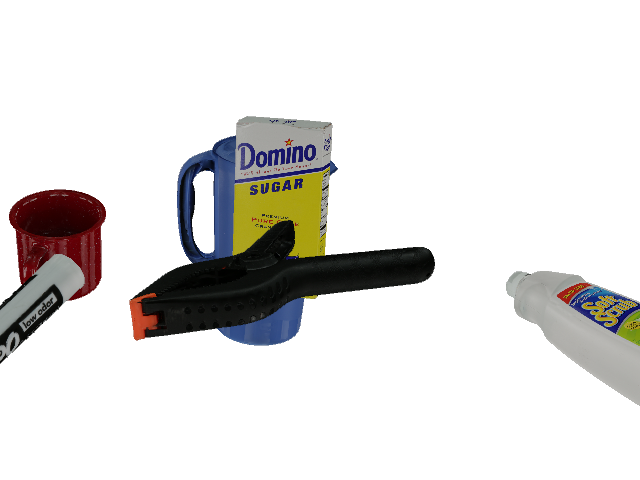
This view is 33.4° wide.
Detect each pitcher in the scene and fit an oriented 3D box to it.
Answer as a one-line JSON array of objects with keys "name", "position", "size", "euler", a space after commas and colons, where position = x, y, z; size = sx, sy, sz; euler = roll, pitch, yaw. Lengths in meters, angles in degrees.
[{"name": "pitcher", "position": [-0.080, 0.000, 1.290], "size": [0.149, 0.243, 0.144], "euler": [18, 25, 28]}]

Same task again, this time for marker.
[{"name": "marker", "position": [-0.143, 0.049, 0.441], "size": [0.020, 0.020, 0.121], "euler": [0, 36, 39]}]

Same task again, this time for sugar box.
[{"name": "sugar box", "position": [-0.040, -0.034, 1.080], "size": [0.093, 0.176, 0.048], "euler": [5, 16, 12]}]

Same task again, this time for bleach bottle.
[{"name": "bleach bottle", "position": [0.266, 0.086, 1.035], "size": [0.102, 0.068, 0.251], "euler": [-16, 25, -27]}]

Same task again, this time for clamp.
[{"name": "clamp", "position": [-0.035, 0.027, 0.742], "size": [0.165, 0.036, 0.209], "euler": [8, 19, 41]}]

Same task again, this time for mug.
[{"name": "mug", "position": [-0.263, 0.013, 1.056], "size": [0.093, 0.081, 0.117], "euler": [10, 33, 6]}]
